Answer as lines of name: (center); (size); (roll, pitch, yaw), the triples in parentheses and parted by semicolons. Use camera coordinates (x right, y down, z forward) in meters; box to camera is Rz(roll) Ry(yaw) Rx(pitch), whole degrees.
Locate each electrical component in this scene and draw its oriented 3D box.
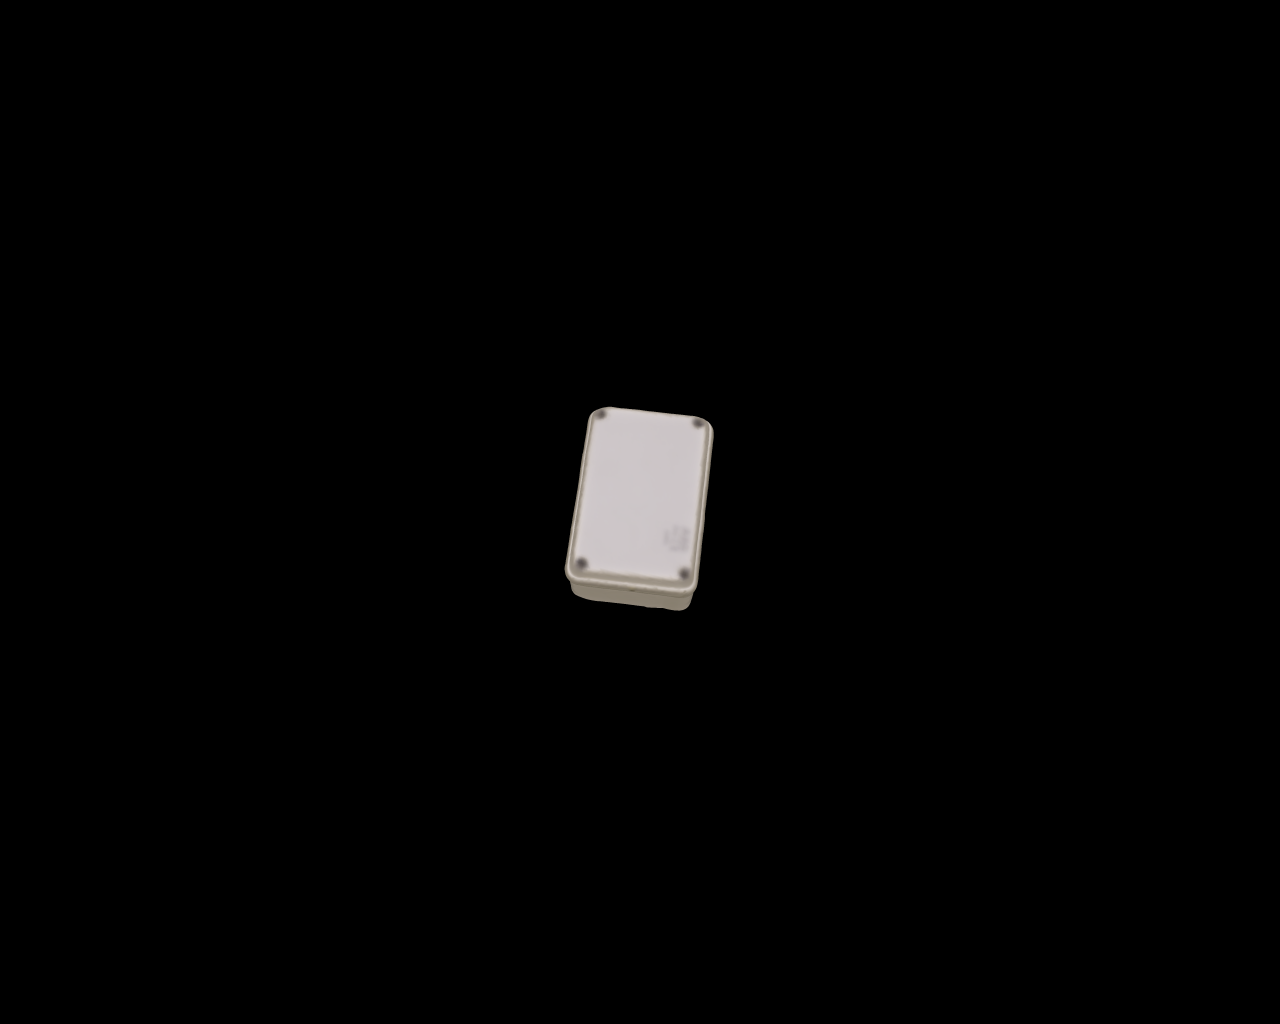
electrical component: (0.001, -0.003, 0.650); (0.078, 0.113, 0.057); (7, -19, 2)
